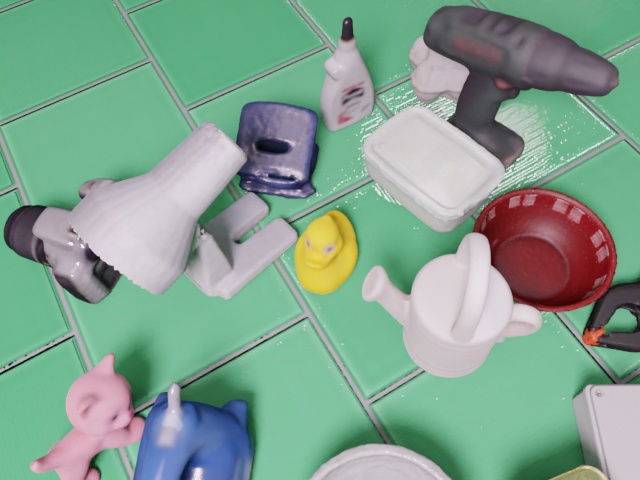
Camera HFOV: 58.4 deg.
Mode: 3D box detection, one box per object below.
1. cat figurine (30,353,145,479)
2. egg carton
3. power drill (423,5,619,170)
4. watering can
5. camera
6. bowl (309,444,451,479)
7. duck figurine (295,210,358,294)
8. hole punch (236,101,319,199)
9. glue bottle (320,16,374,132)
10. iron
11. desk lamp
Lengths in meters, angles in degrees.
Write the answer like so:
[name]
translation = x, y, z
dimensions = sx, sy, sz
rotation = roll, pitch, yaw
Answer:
[cat figurine]
translation = -0.232, 0.183, 0.575
dimensions = 0.067, 0.118, 0.128
rotation = 34, 68, 20
[egg carton]
translation = 0.202, -0.247, 0.816
dimensions = 0.150, 0.069, 0.107
rotation = -1, 61, 3
[power drill]
translation = 0.225, -0.182, 0.700
dimensions = 0.229, 0.208, 0.076
rotation = 37, 69, 21
[watering can]
translation = 0.132, 0.065, 0.577
dimensions = 0.173, 0.194, 0.101
rotation = -10, 61, -2
[camera]
translation = -0.304, -0.015, 0.697
dimensions = 0.136, 0.101, 0.143
rotation = 17, 63, 12
[bowl]
translation = 0.057, 0.281, 0.531
dimensions = 0.167, 0.075, 0.167
rotation = -1, 61, 2
[duck figurine]
translation = 0.006, 0.002, 0.680
dimensions = 0.077, 0.086, 0.104
rotation = 15, 63, 11
[hole punch]
translation = -0.055, -0.116, 0.745
dimensions = 0.108, 0.091, 0.101
rotation = 8, 62, 7
[glue bottle]
translation = 0.035, -0.219, 0.750
dimensions = 0.078, 0.173, 0.037
rotation = -31, 64, -13
[iron]
translation = -0.138, 0.260, 0.514
dimensions = 0.118, 0.141, 0.258
rotation = 3, 61, 5
[desk lamp]
translation = -0.139, -0.020, 0.627
dimensions = 0.203, 0.214, 0.117
rotation = -41, 67, -18
